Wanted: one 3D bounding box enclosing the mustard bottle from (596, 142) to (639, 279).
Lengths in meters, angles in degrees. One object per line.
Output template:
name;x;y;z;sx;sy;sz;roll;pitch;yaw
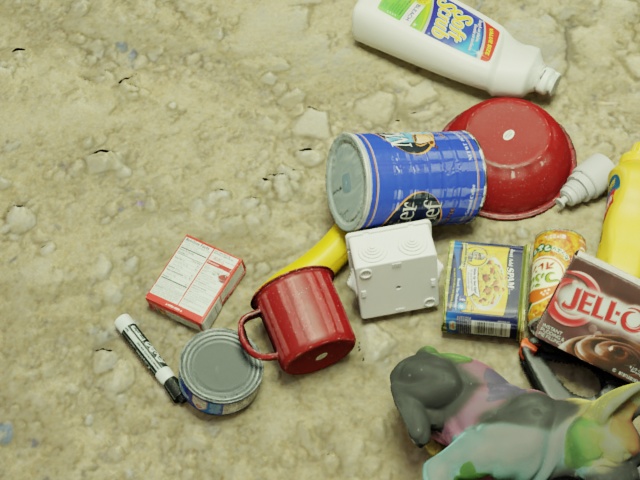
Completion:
mustard bottle;0.320;-0.021;1.104;0.058;0.096;0.191;11;62;14

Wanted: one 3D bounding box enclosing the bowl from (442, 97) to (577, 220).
bowl;0.207;-0.104;1.187;0.162;0.055;0.162;-3;61;4

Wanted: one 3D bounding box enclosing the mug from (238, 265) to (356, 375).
mug;-0.025;0.087;1.079;0.117;0.093;0.081;-15;64;-18

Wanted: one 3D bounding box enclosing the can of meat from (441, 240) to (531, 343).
can of meat;0.171;0.051;1.101;0.084;0.057;0.102;5;61;10

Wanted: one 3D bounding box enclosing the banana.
banana;0.009;0.003;1.159;0.070;0.037;0.197;17;60;37

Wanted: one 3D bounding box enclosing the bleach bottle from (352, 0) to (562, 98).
bleach bottle;0.167;-0.235;1.255;0.251;0.068;0.102;27;60;20

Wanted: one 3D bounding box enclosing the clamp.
clamp;0.294;0.150;1.043;0.210;0.036;0.164;37;70;20

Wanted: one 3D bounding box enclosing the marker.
marker;-0.175;0.125;1.114;0.020;0.020;0.121;-36;63;-15

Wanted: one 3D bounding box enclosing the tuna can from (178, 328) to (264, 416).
tuna can;-0.101;0.134;1.083;0.086;0.034;0.086;5;55;-7

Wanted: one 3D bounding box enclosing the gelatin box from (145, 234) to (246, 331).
gelatin box;-0.133;0.047;1.149;0.073;0.030;0.089;23;65;19

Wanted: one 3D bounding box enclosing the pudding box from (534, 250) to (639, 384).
pudding box;0.274;0.074;1.015;0.113;0.039;0.090;26;109;10

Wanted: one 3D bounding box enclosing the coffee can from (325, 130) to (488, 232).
coffee can;0.089;-0.063;1.122;0.140;0.103;0.103;-4;57;-23
